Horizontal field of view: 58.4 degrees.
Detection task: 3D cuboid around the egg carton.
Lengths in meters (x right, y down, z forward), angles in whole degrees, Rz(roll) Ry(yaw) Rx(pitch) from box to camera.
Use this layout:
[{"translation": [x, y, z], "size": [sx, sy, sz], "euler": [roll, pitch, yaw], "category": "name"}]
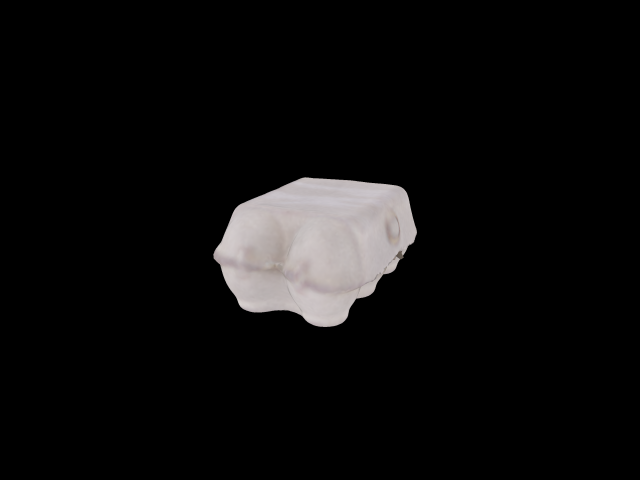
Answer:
[{"translation": [0.004, 0.001, 0.400], "size": [0.107, 0.069, 0.151], "euler": [8, 20, 23], "category": "egg carton"}]
